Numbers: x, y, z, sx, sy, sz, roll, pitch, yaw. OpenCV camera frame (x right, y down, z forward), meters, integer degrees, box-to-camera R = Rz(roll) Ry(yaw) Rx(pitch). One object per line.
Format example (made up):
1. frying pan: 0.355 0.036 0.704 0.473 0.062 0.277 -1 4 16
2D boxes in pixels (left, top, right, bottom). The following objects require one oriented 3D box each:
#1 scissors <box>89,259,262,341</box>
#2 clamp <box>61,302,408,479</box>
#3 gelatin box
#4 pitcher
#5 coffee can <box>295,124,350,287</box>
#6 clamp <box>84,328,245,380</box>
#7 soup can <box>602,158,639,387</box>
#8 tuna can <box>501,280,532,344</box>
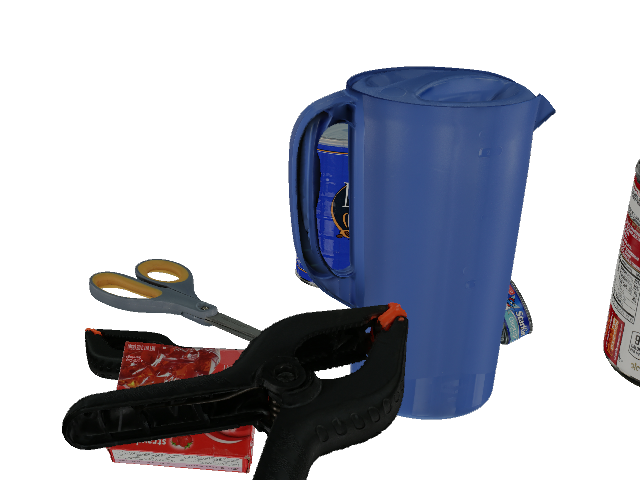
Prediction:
1. scissors: -0.094 0.051 0.884 0.202 0.016 0.096 13 24 16
2. clamp: -0.014 0.081 0.476 0.171 0.039 0.120 -24 49 -30
3. gelatin box: -0.084 0.105 0.674 0.089 0.073 0.030 4 -31 0
4. pitcher: 0.069 0.001 0.766 0.149 0.243 0.144 13 22 27
5. coffee can: 0.029 -0.035 0.985 0.103 0.140 0.103 2 17 -1
6. clamp: -0.177 0.128 1.090 0.210 0.036 0.164 10 17 32
7. soup can: 0.176 0.016 0.510 0.068 0.102 0.068 2 27 -1
8. tuna can: 0.203 0.074 1.209 0.033 0.086 0.086 -26 4 -8
